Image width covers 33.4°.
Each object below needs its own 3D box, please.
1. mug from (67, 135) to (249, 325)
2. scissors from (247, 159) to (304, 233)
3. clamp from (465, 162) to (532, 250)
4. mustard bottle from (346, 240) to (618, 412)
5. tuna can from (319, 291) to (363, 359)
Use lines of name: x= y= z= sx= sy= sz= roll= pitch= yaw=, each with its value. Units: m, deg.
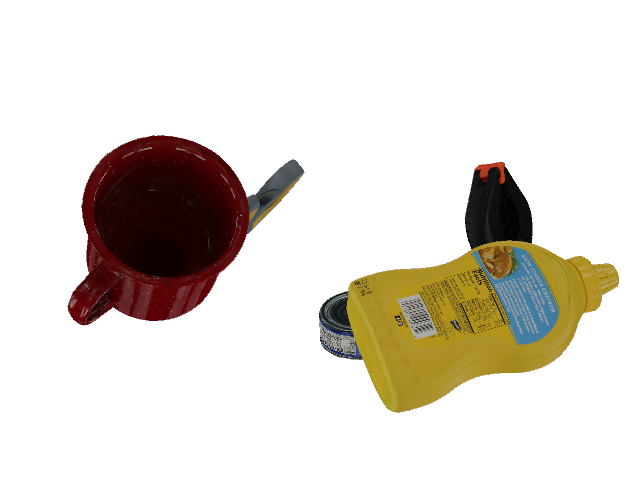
mug: x=-0.102 y=0.006 z=0.623 sx=0.093 sy=0.117 sz=0.082 roll=39 pitch=-27 yaw=3
scissors: x=-0.082 y=0.009 z=0.839 sx=0.202 sy=0.016 sz=0.096 roll=-46 pitch=-5 yaw=34
clamp: x=0.158 y=0.021 z=0.938 sx=0.039 sy=0.171 sz=0.120 roll=-11 pitch=12 yaw=39
mustard bottle: x=0.121 y=0.049 z=0.751 sx=0.191 sy=0.096 sz=0.058 roll=-16 pitch=-33 yaw=-11
tuna can: x=0.041 y=0.085 z=1.093 sx=0.086 sy=0.034 sz=0.086 roll=-3 pitch=27 yaw=2
